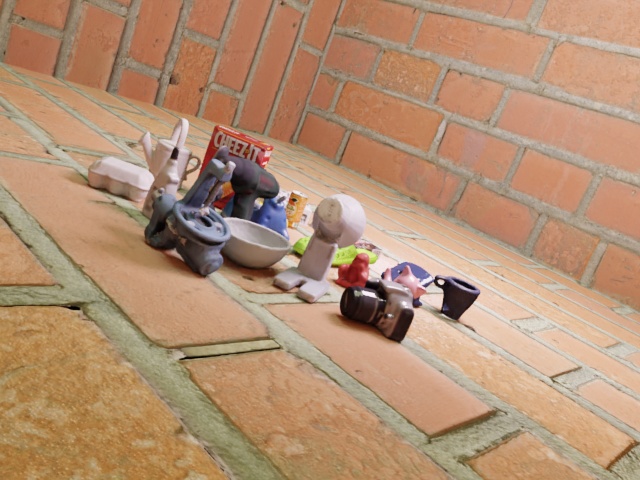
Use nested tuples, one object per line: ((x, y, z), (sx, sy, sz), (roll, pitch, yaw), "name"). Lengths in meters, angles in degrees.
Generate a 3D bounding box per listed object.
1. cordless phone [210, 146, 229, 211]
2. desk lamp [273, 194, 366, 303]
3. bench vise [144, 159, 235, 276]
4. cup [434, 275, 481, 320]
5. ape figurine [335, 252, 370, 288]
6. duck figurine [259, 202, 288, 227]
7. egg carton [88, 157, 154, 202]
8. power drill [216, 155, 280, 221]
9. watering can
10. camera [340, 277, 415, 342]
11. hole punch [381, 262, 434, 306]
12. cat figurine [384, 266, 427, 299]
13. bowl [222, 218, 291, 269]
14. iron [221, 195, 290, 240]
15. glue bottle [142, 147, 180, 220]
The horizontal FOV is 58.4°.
((-0.287, -0.152, 1.442), (0.094, 0.185, 0.147), (21, 13, -2), "cordless phone")
((0.011, 0.004, 1.228), (0.117, 0.213, 0.204), (24, 13, 11), "desk lamp")
((-0.249, -0.067, 1.089), (0.207, 0.220, 0.122), (25, 13, 13), "bench vise")
((0.328, 0.145, 1.428), (0.117, 0.095, 0.092), (22, 13, 4), "cup")
((0.087, 0.071, 1.349), (0.076, 0.092, 0.077), (10, 18, -41), "ape figurine")
((-0.132, -0.070, 1.578), (0.105, 0.086, 0.077), (18, 14, -14), "duck figurine")
((-0.477, -0.148, 1.383), (0.150, 0.069, 0.107), (19, 13, -10), "egg carton")
((-0.181, -0.083, 1.282), (0.075, 0.208, 0.230), (27, 14, 23), "power drill")
((-0.418, -0.249, 1.606), (0.100, 0.194, 0.173), (32, 17, 39), "watering can")
((0.110, 0.122, 1.162), (0.137, 0.101, 0.143), (16, 14, -22), "camera")
((0.209, 0.106, 1.403), (0.101, 0.091, 0.108), (7, 20, -47), "hole punch")
((0.177, 0.108, 1.287), (0.067, 0.118, 0.127), (13, 16, -32), "cat figurine")
((-0.150, 0.017, 1.230), (0.167, 0.075, 0.167), (20, 13, -5), "bowl")
((-0.170, -0.087, 1.466), (0.119, 0.141, 0.257), (9, 18, -42), "iron")
((-0.342, -0.124, 1.271), (0.077, 0.173, 0.037), (31, 16, 37), "glue bottle")
